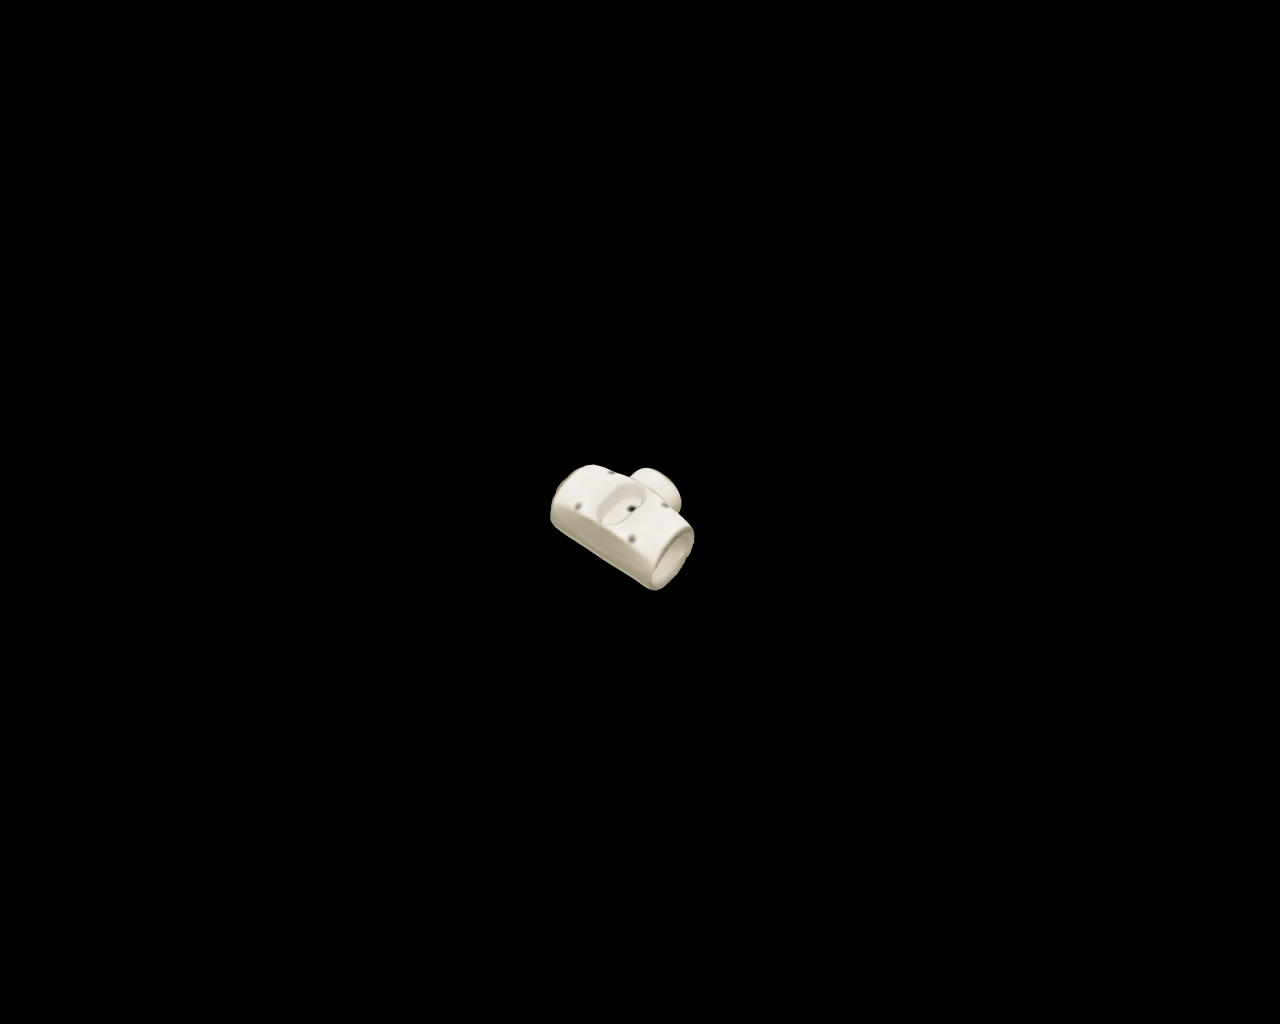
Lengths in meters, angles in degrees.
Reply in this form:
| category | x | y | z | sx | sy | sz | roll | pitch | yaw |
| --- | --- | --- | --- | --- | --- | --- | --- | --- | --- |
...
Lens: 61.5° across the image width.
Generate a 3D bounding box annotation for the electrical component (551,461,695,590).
| category | x | y | z | sx | sy | sz | roll | pitch | yaw |
| --- | --- | --- | --- | --- | --- | --- | --- | --- | --- |
| electrical component | 0.001 | -0.003 | 0.650 | 0.077 | 0.043 | 0.079 | 33 | 58 | 24 |
